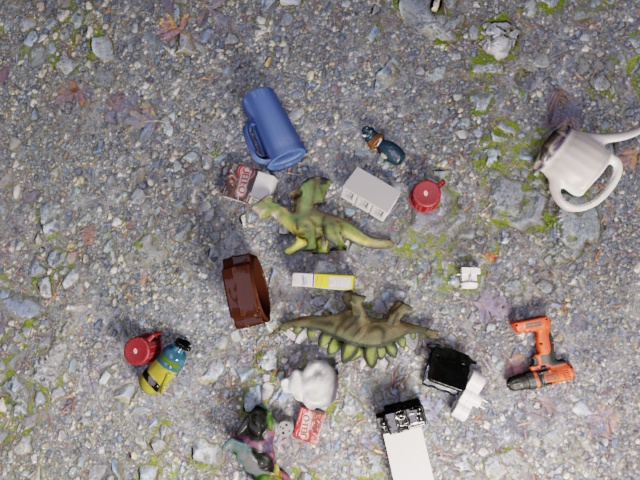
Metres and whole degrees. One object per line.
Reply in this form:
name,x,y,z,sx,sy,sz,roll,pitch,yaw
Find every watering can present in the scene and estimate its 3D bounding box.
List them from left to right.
watering can,0.756,-0.247,1.455,0.225,0.103,0.348,37,88,10

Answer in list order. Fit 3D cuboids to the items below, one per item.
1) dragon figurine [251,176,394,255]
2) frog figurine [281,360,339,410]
dragon figurine,0.005,-0.076,1.519,0.411,0.121,0.245,-3,78,-11
frog figurine,-0.029,0.402,1.444,0.159,0.124,0.136,6,103,-4
